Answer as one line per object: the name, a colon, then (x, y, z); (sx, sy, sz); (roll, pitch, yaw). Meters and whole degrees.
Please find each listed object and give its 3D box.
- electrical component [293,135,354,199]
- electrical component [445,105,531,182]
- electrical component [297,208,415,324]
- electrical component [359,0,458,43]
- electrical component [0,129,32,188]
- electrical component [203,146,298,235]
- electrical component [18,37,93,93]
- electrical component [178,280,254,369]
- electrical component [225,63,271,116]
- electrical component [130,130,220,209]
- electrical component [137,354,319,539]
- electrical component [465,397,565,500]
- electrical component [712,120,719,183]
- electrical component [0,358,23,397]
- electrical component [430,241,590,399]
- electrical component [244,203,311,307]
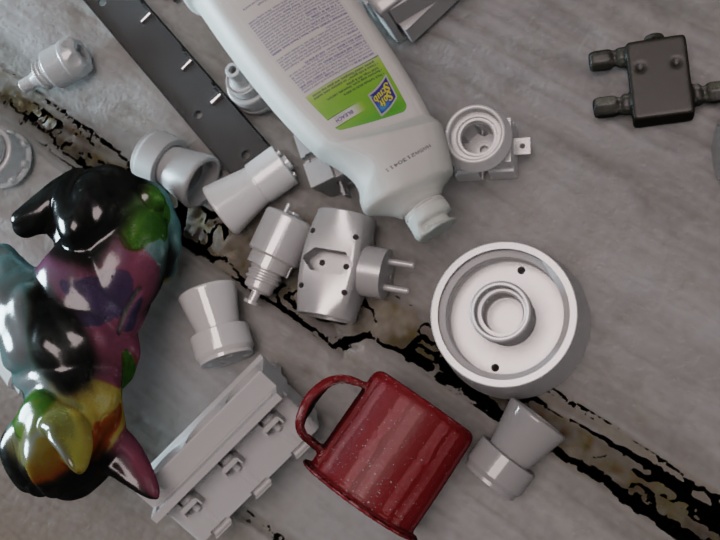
electrical component: (-0.011, -0.088, 0.793); (0.055, 0.048, 0.066); (-24, 74, 19)
electrical component: (0.086, -0.088, 0.759); (0.066, 0.055, 0.048); (-2, 80, 16)
electrical component: (0.000, 0.000, 0.774); (0.079, 0.043, 0.077); (9, 83, 18)
electrical component: (0.036, -0.213, 0.793); (0.096, 0.062, 0.061); (-36, 73, 7)
electrical component: (-0.299, -0.095, 0.867); (0.048, 0.062, 0.048); (-3, 79, 15)
electrical component: (-0.080, -0.063, 0.810); (0.065, 0.044, 0.044); (-36, 73, 2)
electrical component: (-0.252, -0.164, 0.881); (0.061, 0.035, 0.035); (-26, 74, 13)
electrical component: (-0.106, 0.040, 0.796); (0.045, 0.045, 0.055); (-21, 76, 11)
electrical component: (-0.085, -0.141, 0.814); (0.035, 0.061, 0.035); (-3, 79, 15)
electrical component: (-0.142, -0.078, 0.828); (0.055, 0.045, 0.045); (28, 89, 20)
electrical component: (-0.090, 0.128, 0.762); (0.121, 0.078, 0.063); (-45, 101, 4)
electrical component: (0.103, 0.120, 0.722); (0.045, 0.045, 0.055); (38, 92, 19)
electrical component: (0.286, -0.086, 0.698); (0.108, 0.060, 0.108); (-3, 80, 15)
electrical component: (-0.255, 0.079, 0.834); (0.040, 0.040, 0.078); (-43, 71, 5)
electrical component: (0.100, 0.032, 0.730); (0.108, 0.060, 0.108); (-3, 79, 16)
electrical component: (-0.064, -0.010, 0.796); (0.040, 0.040, 0.078); (25, 88, 19)
